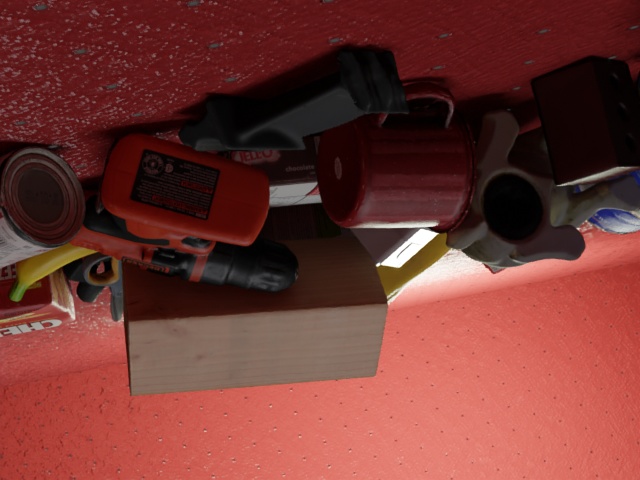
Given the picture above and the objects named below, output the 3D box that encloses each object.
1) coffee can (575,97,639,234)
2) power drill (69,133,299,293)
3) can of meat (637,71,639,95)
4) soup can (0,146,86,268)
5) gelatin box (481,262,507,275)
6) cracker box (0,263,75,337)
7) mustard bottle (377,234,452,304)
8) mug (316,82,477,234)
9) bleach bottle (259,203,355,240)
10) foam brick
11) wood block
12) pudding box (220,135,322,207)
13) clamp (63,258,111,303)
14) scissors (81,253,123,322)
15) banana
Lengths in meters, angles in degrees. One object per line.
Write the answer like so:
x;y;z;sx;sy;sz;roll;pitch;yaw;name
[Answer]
0.274;-0.068;0.854;0.102;0.103;0.140;-8;171;-19;coffee can
-0.089;-0.009;0.755;0.184;0.057;0.188;13;164;-11;power drill
0.270;-0.113;0.705;0.102;0.057;0.084;-11;173;-2;can of meat
-0.210;-0.015;0.691;0.102;0.068;0.068;-17;170;36;soup can
0.192;-0.014;0.980;0.089;0.030;0.073;-33;-167;39;gelatin box
-0.322;0.053;0.995;0.164;0.072;0.214;-9;172;-9;cracker box
0.108;-0.009;1.030;0.191;0.058;0.096;-37;-176;-15;mustard bottle
0.052;-0.058;0.726;0.081;0.093;0.117;-2;138;-24;mug
-0.006;0.001;0.961;0.251;0.102;0.068;-12;147;5;bleach bottle
0.190;-0.081;0.743;0.052;0.078;0.051;-5;170;-45;foam brick
-0.057;0.062;0.885;0.206;0.091;0.090;-3;130;-12;wood block
-0.024;-0.050;0.805;0.113;0.039;0.090;-5;172;-19;pudding box
-0.214;0.027;1.057;0.120;0.039;0.171;-29;163;9;clamp
-0.178;0.035;1.034;0.096;0.016;0.202;-26;164;-6;scissors
-0.168;-0.004;0.890;0.197;0.037;0.070;-15;151;-15;banana
